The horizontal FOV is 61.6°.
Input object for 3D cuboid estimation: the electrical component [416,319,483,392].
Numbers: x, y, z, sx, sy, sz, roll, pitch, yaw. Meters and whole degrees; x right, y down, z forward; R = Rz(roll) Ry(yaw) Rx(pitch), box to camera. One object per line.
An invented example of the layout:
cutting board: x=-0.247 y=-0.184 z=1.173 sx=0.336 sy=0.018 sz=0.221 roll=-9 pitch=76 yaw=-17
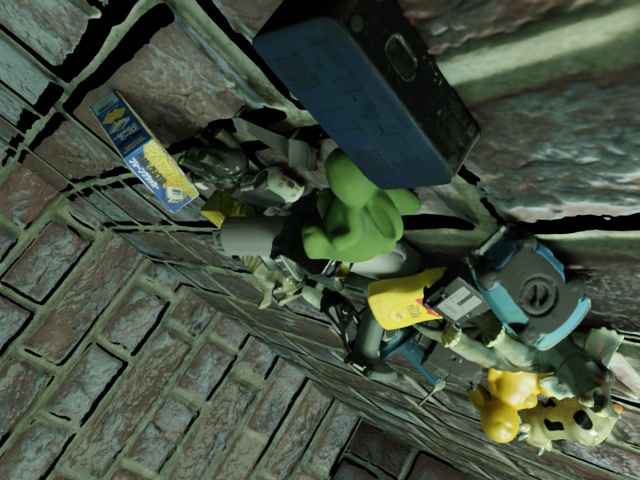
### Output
electrical component: x=0.256 y=0.210 z=1.033 sx=0.134 sy=0.115 sz=0.058 roll=27 pitch=158 yaw=10

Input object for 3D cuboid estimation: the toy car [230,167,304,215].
toy car: x=-0.099 y=-0.088 z=0.964 sx=0.073 sy=0.056 sz=0.202 roll=35 pitch=163 yaw=-24

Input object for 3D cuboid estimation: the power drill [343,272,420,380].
power drill: x=0.116 y=0.147 z=0.987 sx=0.086 sy=0.207 sz=0.232 roll=2 pitch=-174 yaw=-33

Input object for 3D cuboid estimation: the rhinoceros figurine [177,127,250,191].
rhinoceros figurine: x=-0.190 y=-0.140 z=0.968 sx=0.112 sy=0.073 sz=0.190 roll=33 pitch=162 yaw=-31

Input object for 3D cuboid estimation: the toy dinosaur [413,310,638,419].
toy dinosaur: x=0.309 y=0.167 z=0.858 sx=0.192 sy=0.131 sz=0.405 roll=38 pitch=166 yaw=-13

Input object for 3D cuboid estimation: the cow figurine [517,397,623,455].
cow figurine: x=0.461 y=0.348 z=1.026 sx=0.085 sy=0.127 sz=0.195 roll=39 pitch=158 yaw=-9

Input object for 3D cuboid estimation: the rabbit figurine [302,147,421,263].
rabbit figurine: x=0.050 y=-0.045 z=0.747 sx=0.159 sy=0.121 sz=0.170 roll=21 pitch=143 yaw=22

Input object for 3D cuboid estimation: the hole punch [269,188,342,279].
hole punch: x=-0.002 y=-0.003 z=0.917 sx=0.116 sy=0.142 sz=0.092 roll=34 pitch=-174 yaw=22

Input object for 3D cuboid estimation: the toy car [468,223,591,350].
toy car: x=0.251 y=0.055 z=0.689 sx=0.161 sy=0.109 sz=0.103 roll=45 pitch=177 yaw=-6

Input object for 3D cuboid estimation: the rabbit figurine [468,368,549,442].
rabbit figurine: x=0.343 y=0.290 z=1.003 sx=0.122 sy=0.173 sz=0.162 roll=31 pitch=157 yaw=-8

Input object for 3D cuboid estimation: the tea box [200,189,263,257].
tea box: x=-0.168 y=-0.035 z=1.181 sx=0.169 sy=0.068 sz=0.098 roll=43 pitch=158 yaw=-29

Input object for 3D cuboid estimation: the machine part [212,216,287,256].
machine part: x=-0.099 y=-0.009 z=1.012 sx=0.243 sy=0.079 sz=0.079 roll=1 pitch=148 yaw=24

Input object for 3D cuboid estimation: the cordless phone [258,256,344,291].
cordless phone: x=-0.039 y=0.039 z=1.093 sx=0.184 sy=0.089 sz=0.146 roll=28 pitch=159 yaw=36

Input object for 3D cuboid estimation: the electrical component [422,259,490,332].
electrical component: x=0.211 y=0.068 z=0.763 sx=0.075 sy=0.048 sz=0.119 roll=40 pitch=122 yaw=-13

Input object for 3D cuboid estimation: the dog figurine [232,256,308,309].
dog figurine: x=-0.115 y=0.054 z=1.322 sx=0.172 sy=0.121 sz=0.191 roll=2 pitch=-127 yaw=-52

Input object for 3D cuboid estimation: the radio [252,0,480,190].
radio: x=0.053 y=-0.150 z=0.546 sx=0.229 sy=0.073 sz=0.131 roll=43 pitch=158 yaw=-31

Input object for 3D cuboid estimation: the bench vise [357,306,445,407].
bench vise: x=0.184 y=0.223 z=1.142 sx=0.240 sy=0.129 sz=0.223 roll=50 pitch=170 yaw=6

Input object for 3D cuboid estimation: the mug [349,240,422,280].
mug: x=0.113 y=0.025 z=0.879 sx=0.107 sy=0.081 sz=0.109 roll=20 pitch=155 yaw=-4

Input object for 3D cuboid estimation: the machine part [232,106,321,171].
machine part: x=-0.063 y=-0.148 z=0.786 sx=0.139 sy=0.039 sz=0.084 roll=29 pitch=166 yaw=7

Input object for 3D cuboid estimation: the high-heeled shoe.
high-heeled shoe: x=0.090 y=0.208 z=1.177 sx=0.248 sy=0.086 sz=0.145 roll=44 pitch=155 yaw=-6
